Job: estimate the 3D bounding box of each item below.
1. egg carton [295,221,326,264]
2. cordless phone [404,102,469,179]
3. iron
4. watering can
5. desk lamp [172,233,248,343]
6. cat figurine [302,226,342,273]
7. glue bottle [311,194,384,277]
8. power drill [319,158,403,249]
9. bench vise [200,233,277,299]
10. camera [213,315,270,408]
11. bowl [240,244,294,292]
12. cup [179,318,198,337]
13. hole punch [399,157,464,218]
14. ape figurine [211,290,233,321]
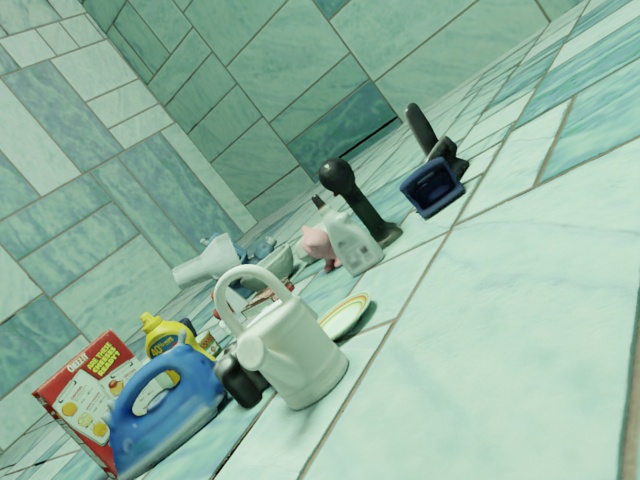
[{"bbox_3d":[0.004,0.000,1.473,0.150,0.069,0.107,-31,12,38],"label":"egg carton"},{"bbox_3d":[0.221,-0.196,1.222,0.094,0.185,0.148,-31,12,38],"label":"cordless phone"},{"bbox_3d":[-0.277,0.278,0.970,0.258,0.141,0.118,-40,9,-8],"label":"iron"},{"bbox_3d":[-0.058,0.117,0.739,0.101,0.194,0.172,-39,9,-6],"label":"watering can"},{"bbox_3d":[-0.254,0.117,1.443,0.203,0.213,0.118,-40,9,-8],"label":"desk lamp"},{"bbox_3d":[0.012,0.005,1.267,0.067,0.118,0.128,-28,14,47],"label":"cat figurine"},{"bbox_3d":[0.042,-0.017,1.076,0.078,0.173,0.037,-34,11,27],"label":"glue bottle"},{"bbox_3d":[0.074,-0.080,1.151,0.075,0.208,0.229,-37,9,7],"label":"power drill"},{"bbox_3d":[-0.236,0.047,1.700,0.208,0.220,0.121,-43,10,-24],"label":"bench vise"},{"bbox_3d":[-0.089,0.176,0.868,0.143,0.101,0.136,-41,10,-16],"label":"camera"},{"bbox_3d":[-0.128,0.088,1.537,0.167,0.075,0.167,-37,9,7],"label":"bowl"},{"bbox_3d":[-0.351,0.266,1.466,0.091,0.095,0.118,-36,10,15],"label":"cup"},{"bbox_3d":[0.212,-0.107,1.119,0.108,0.091,0.101,-36,9,13],"label":"hole punch"},{"bbox_3d":[-0.271,0.177,1.604,0.077,0.092,0.076,-33,11,29],"label":"ape figurine"}]
